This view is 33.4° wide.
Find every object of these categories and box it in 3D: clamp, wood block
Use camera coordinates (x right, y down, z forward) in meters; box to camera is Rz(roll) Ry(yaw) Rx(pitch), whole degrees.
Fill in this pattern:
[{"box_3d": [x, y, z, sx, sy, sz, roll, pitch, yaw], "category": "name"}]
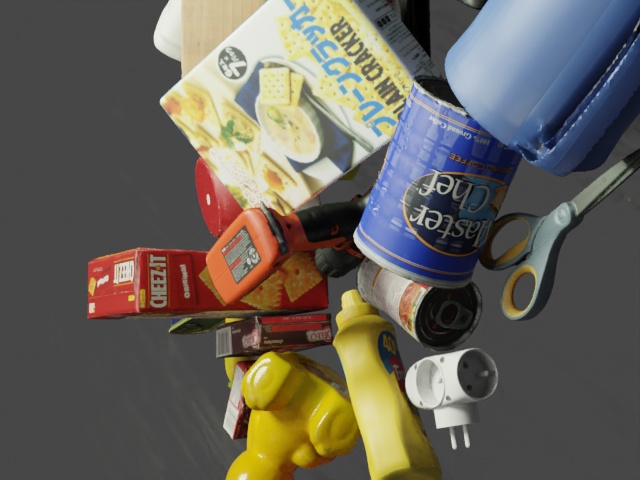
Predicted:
[{"box_3d": [0.093, -0.235, 0.932, 0.120, 0.039, 0.171, -31, 71, 50], "category": "clamp"}, {"box_3d": [-0.078, -0.209, 1.038, 0.090, 0.090, 0.206, -50, -35, -64], "category": "wood block"}]

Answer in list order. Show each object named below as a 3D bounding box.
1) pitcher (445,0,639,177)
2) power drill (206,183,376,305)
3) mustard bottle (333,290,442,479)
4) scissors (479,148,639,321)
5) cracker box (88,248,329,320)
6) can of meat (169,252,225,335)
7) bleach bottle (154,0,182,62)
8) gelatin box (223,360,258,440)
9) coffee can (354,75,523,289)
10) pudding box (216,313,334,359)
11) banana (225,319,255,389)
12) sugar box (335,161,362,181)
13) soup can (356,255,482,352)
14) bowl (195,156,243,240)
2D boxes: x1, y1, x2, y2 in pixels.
[{"box_3d": [0.192, -0.161, 0.666, 0.149, 0.144, 0.243, 54, 135, 24], "category": "pitcher"}, {"box_3d": [-0.006, 0.001, 0.967, 0.057, 0.187, 0.185, 61, 143, 14], "category": "power drill"}, {"box_3d": [0.053, 0.132, 0.965, 0.058, 0.096, 0.192, -24, 61, 13], "category": "mustard bottle"}, {"box_3d": [0.184, 0.003, 0.798, 0.202, 0.016, 0.096, -27, 65, 59], "category": "scissors"}, {"box_3d": [-0.122, 0.047, 1.139, 0.164, 0.213, 0.072, -13, 77, 60], "category": "cracker box"}, {"box_3d": [-0.157, 0.069, 1.362, 0.102, 0.057, 0.084, -32, 61, 56], "category": "can of meat"}, {"box_3d": [-0.099, -0.315, 1.147, 0.251, 0.068, 0.102, -57, 19, 32], "category": "bleach bottle"}, {"box_3d": [-0.062, 0.175, 1.181, 0.030, 0.073, 0.089, 42, 126, 51], "category": "gelatin box"}, {"box_3d": [0.098, -0.047, 0.848, 0.103, 0.102, 0.140, 47, 123, 50], "category": "coffee can"}, {"box_3d": [-0.051, 0.103, 1.142, 0.114, 0.089, 0.039, -17, 74, 60], "category": "pudding box"}, {"box_3d": [-0.100, 0.088, 1.282, 0.070, 0.037, 0.198, 9, 98, 59], "category": "banana"}, {"box_3d": [0.000, -0.154, 1.088, 0.176, 0.048, 0.093, 62, 145, 35], "category": "sugar box"}, {"box_3d": [0.084, 0.046, 0.926, 0.102, 0.068, 0.068, 36, 121, 56], "category": "soup can"}, {"box_3d": [-0.104, -0.054, 1.229, 0.162, 0.055, 0.162, 167, 90, -71], "category": "bowl"}]
